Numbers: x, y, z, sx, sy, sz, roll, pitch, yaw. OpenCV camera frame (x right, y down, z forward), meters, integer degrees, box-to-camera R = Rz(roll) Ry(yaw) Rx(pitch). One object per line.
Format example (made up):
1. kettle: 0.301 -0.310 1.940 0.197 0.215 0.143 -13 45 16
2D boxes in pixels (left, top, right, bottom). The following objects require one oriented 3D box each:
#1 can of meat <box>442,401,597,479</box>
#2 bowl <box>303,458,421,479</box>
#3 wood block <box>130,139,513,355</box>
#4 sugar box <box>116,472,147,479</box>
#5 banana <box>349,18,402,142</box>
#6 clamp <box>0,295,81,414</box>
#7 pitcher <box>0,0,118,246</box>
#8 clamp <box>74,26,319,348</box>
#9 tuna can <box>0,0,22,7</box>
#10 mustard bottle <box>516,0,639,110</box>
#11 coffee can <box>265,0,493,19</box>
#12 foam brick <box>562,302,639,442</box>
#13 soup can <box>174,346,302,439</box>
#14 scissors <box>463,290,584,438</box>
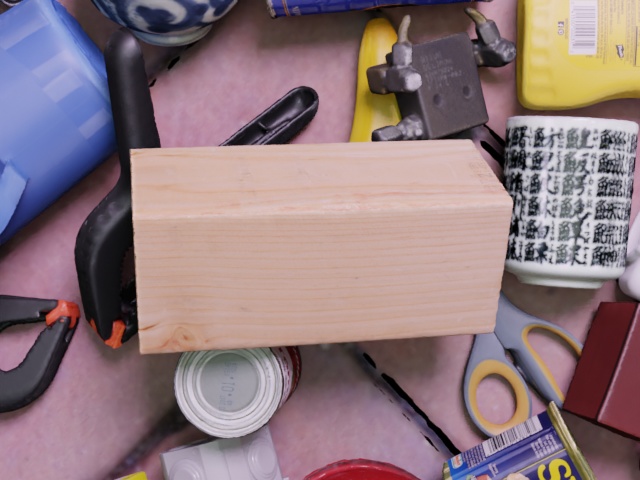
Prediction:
1. can of meat: 0.136 0.167 0.674 0.084 0.057 0.102 -29 101 8
2. bowl: 0.043 0.210 0.647 0.161 0.055 0.162 10 67 -25
3. wood block: -0.004 0.001 0.622 0.206 0.090 0.091 -3 120 -9
4. sugar box: -0.188 0.224 0.706 0.176 0.048 0.093 -19 84 13
5. banana: 0.017 -0.046 0.698 0.069 0.037 0.198 29 93 1
6. clamp: -0.235 0.100 0.720 0.171 0.039 0.120 -24 89 5
7. pitcher: -0.234 -0.039 0.671 0.243 0.145 0.149 -36 84 1
8. clamp: -0.091 -0.026 0.684 0.036 0.164 0.210 41 118 40
9. tuna can: -0.199 -0.197 0.691 0.034 0.086 0.086 25 93 6
10. mustard bottle: 0.222 -0.130 0.669 0.191 0.058 0.096 1 92 5
11. coffee can: 0.035 -0.194 0.662 0.140 0.103 0.103 -3 90 5
12. foam brick: 0.196 0.083 0.666 0.053 0.051 0.078 24 82 -10
13. soup can: -0.050 0.084 0.673 0.068 0.102 0.068 0 89 5
14. scissors: 0.097 0.048 0.703 0.096 0.016 0.202 -45 87 4
